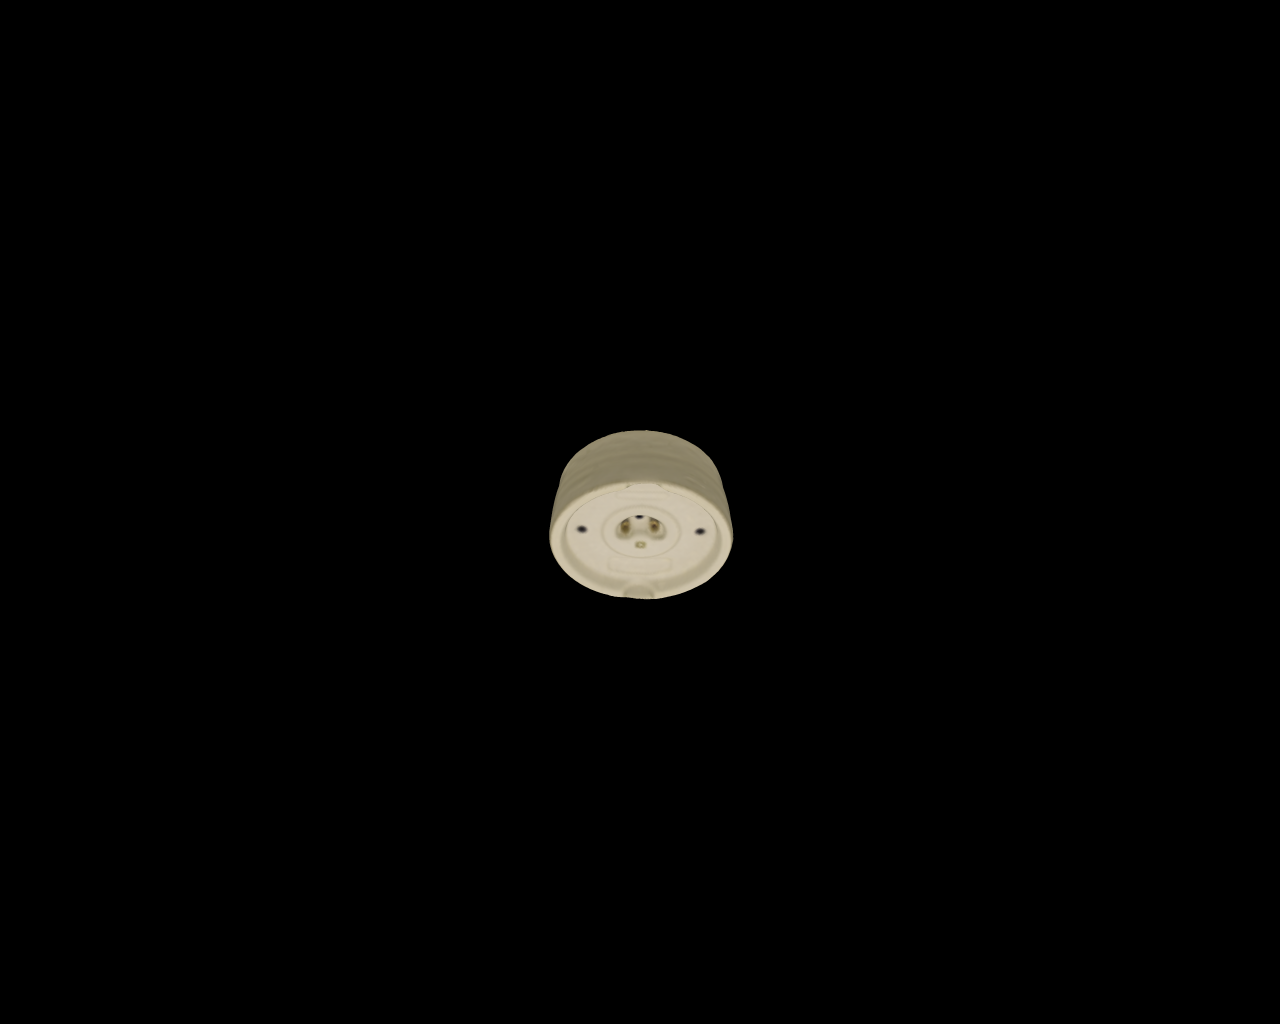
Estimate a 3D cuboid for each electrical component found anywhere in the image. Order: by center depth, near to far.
[{"bbox_3d":[0.001,-0.003,0.650,0.108,0.060,0.108,0,-43,0],"label":"electrical component"}]
